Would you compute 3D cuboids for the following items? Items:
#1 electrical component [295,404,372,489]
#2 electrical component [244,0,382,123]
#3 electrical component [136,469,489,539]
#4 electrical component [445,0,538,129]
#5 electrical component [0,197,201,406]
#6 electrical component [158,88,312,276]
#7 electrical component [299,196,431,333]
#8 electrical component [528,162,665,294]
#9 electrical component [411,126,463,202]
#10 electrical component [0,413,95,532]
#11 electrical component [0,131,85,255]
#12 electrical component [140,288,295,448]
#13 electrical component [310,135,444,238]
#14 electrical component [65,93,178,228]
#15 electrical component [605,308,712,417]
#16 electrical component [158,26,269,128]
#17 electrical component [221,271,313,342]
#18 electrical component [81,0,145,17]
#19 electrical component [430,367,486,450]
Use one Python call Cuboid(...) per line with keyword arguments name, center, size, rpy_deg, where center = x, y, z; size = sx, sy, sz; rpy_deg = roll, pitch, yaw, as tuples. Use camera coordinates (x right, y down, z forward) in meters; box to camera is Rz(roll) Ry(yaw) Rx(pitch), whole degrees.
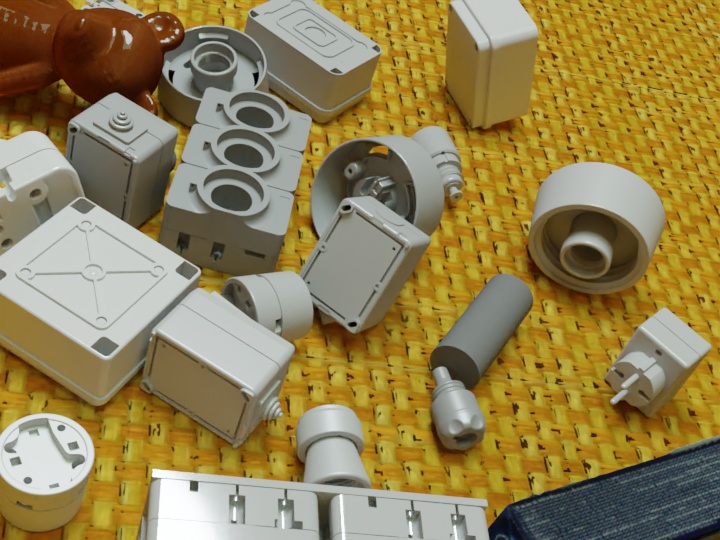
Cuboid(name="electrical component", center=(-0.018, 0.121, 0.696), size=(0.045, 0.045, 0.055), rpy_deg=(5, 46, -16))
Cuboid(name="electrical component", center=(-0.047, -0.195, 0.986), size=(0.113, 0.057, 0.078), rpy_deg=(37, 46, 16))
Cuboid(name="electrical component", center=(-0.030, 0.173, 0.597), size=(0.186, 0.105, 0.060), rpy_deg=(8, 45, -14))
Cuboid(name="electrical component", center=(0.121, -0.198, 1.009), size=(0.057, 0.113, 0.078), rpy_deg=(-17, 53, -11))
Cuboid(name="electrical component", center=(-0.182, 0.019, 0.725), size=(0.109, 0.056, 0.108), rpy_deg=(31, 44, 10))
Cuboid(name="electrical component", center=(-0.095, -0.072, 0.844), size=(0.089, 0.061, 0.150), rpy_deg=(15, 44, -7))
Cuboid(name="electrical component", center=(0.000, 0.000, 0.798), size=(0.062, 0.096, 0.061), rpy_deg=(36, 17, 14))
Cuboid(name="electrical component", center=(0.190, -0.027, 0.881), size=(0.108, 0.108, 0.060), rpy_deg=(24, 49, 3))
Cuboid(name="electrical component", center=(0.070, -0.091, 0.941), size=(0.040, 0.040, 0.078), rpy_deg=(-4, 49, -24))
Cuboid(name="electrical component", center=(-0.186, 0.120, 0.631), size=(0.055, 0.047, 0.055), rpy_deg=(11, 45, -11))
Cuboid(name="electrical component", center=(-0.251, -0.053, 0.755), size=(0.095, 0.053, 0.059), rpy_deg=(-31, 55, -21))
Cuboid(name="electrical component", center=(-0.087, 0.065, 0.712), size=(0.096, 0.061, 0.061), rpy_deg=(31, 44, 10))
Cuboid(name="electrical component", center=(0.015, -0.057, 0.849), size=(0.064, 0.099, 0.099), rpy_deg=(-21, 57, -43))
Cuboid(name="electrical component", center=(-0.177, -0.084, 0.799), size=(0.062, 0.096, 0.061), rpy_deg=(31, 43, 9))
Cuboid(name="electrical component", center=(0.215, 0.078, 0.813), size=(0.077, 0.065, 0.047), rpy_deg=(-28, 62, -38))
Cuboid(name="electrical component", center=(-0.127, -0.163, 0.937), size=(0.099, 0.064, 0.099), rpy_deg=(4, 57, -6))
Cuboid(name="electrical component", center=(-0.066, 0.029, 0.763), size=(0.047, 0.055, 0.055), rpy_deg=(-11, 52, -34))
Cuboid(name="electrical component", center=(-0.214, -0.196, 0.919), size=(0.081, 0.063, 0.042), rpy_deg=(30, 43, 9))
Cuboid(name="electrical component", center=(0.066, 0.095, 0.762), size=(0.035, 0.035, 0.061), rpy_deg=(0, 45, -21))
